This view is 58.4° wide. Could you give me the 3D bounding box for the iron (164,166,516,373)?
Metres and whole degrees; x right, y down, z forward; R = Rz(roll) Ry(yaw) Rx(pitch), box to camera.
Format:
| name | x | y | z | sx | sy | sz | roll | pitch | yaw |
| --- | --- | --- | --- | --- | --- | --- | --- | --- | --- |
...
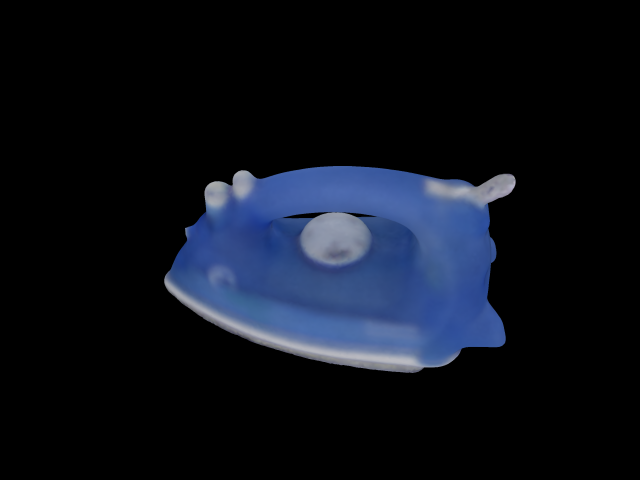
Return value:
| name | x | y | z | sx | sy | sz | roll | pitch | yaw |
| --- | --- | --- | --- | --- | --- | --- | --- | --- | --- |
| iron | 0.004 | 0.001 | 0.400 | 0.258 | 0.141 | 0.118 | 4 | 46 | 4 |
